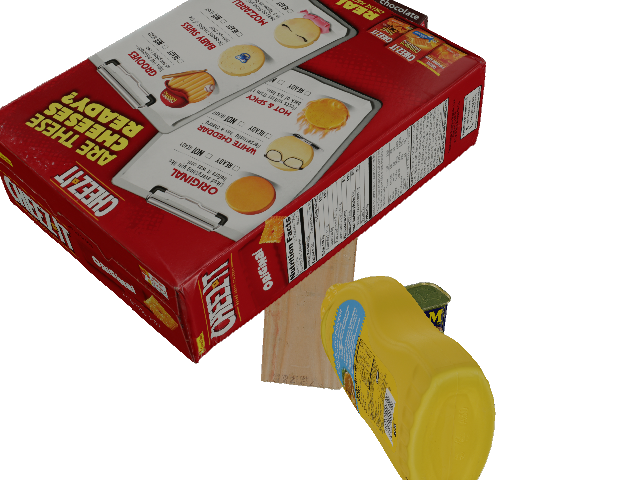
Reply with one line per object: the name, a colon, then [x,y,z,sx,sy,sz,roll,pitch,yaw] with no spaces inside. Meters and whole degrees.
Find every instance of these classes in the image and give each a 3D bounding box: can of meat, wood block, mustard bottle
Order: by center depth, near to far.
mustard bottle: [0.044,0.078,0.697,0.058,0.096,0.192,-9,27,-18]
wood block: [-0.010,0.042,1.119,0.090,0.206,0.090,6,25,3]
can of meat: [0.110,0.109,1.342,0.101,0.084,0.058,-12,30,-28]

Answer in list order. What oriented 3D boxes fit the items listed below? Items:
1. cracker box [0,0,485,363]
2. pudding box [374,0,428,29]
cracker box: [-0.042,-0.057,0.575,0.213,0.072,0.164,-38,56,-25]
pudding box: [0.007,-0.144,0.768,0.114,0.090,0.039,31,-23,20]
